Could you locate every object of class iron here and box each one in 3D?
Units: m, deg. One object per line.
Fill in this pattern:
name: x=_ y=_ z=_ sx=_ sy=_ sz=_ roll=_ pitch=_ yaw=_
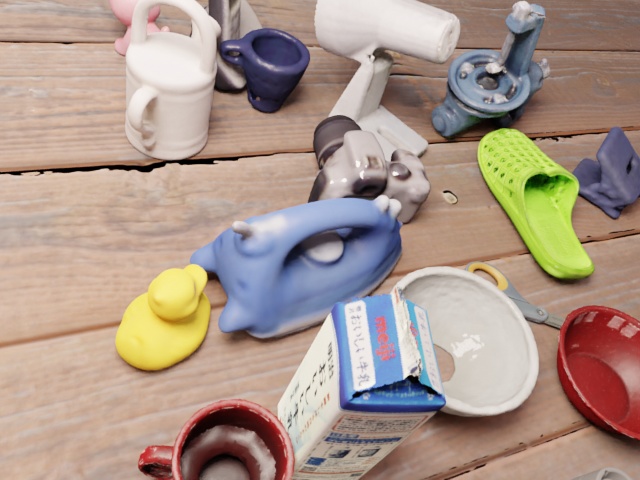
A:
iron: x=0.005 y=0.002 z=0.597 sx=0.259 sy=0.141 sz=0.118 roll=-16 pitch=60 yaw=-29

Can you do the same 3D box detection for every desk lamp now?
desk lamp: x=0.082 y=-0.234 z=0.761 sx=0.203 sy=0.213 sz=0.118 roll=40 pitch=51 yaw=13

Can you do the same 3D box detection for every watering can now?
watering can: x=-0.169 y=-0.199 z=0.658 sx=0.101 sy=0.194 sz=0.172 roll=7 pitch=52 yaw=-14

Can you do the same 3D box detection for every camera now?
camera: x=0.053 y=-0.097 z=0.718 sx=0.143 sy=0.101 sz=0.136 roll=-2 pitch=54 yaw=-21

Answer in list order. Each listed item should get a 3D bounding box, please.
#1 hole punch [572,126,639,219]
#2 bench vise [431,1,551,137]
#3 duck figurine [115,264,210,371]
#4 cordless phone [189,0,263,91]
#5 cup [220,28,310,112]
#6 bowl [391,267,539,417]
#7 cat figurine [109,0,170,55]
hole punch: x=0.453 y=-0.105 z=0.872 sx=0.101 sy=0.091 sz=0.109 roll=37 pitch=51 yaw=11
bench vise: x=0.273 y=-0.263 z=0.848 sx=0.121 sy=0.219 sz=0.208 roll=39 pitch=51 yaw=13
duck figurine: x=-0.142 y=0.065 z=0.532 sx=0.077 sy=0.086 sz=0.105 roll=35 pitch=50 yaw=9
cordless phone: x=-0.115 y=-0.311 z=0.770 sx=0.094 sy=0.185 sz=0.147 roll=19 pitch=49 yaw=-4
cup: x=-0.080 y=-0.223 z=0.774 sx=0.118 sy=0.095 sz=0.091 roll=3 pitch=52 yaw=-17
bowl: x=0.136 y=0.114 z=0.599 sx=0.168 sy=0.074 sz=0.167 roll=10 pitch=51 yaw=-12
cat figurine: x=-0.234 y=-0.291 z=0.757 sx=0.067 sy=0.117 sz=0.127 roll=-25 pitch=65 yaw=-33
